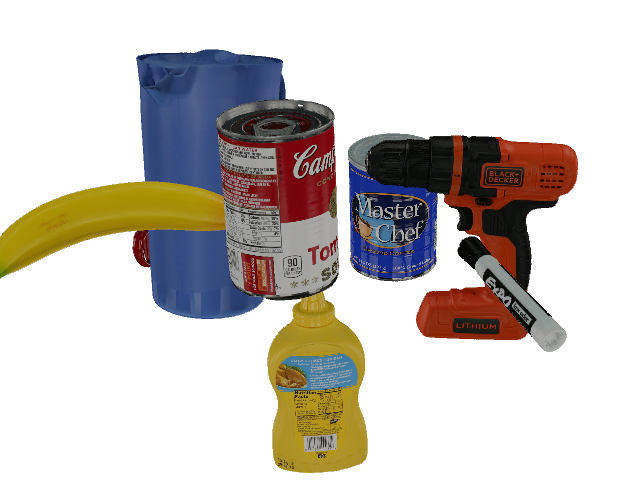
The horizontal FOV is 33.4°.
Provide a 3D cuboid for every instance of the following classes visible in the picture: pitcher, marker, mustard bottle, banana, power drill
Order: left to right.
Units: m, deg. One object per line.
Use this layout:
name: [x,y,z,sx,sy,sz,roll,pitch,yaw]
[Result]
banana: [-0.159,-0.010,0.792,0.197,0.070,0.037,-18,-26,-10]
pitcher: [-0.098,-0.058,1.009,0.149,0.243,0.145,-1,15,-12]
mustard bottle: [-0.004,0.134,1.054,0.096,0.192,0.058,-3,22,-1]
power drill: [0.129,-0.004,0.958,0.184,0.188,0.057,3,26,2]
marker: [0.129,0.033,0.736,0.020,0.020,0.121,0,32,-26]

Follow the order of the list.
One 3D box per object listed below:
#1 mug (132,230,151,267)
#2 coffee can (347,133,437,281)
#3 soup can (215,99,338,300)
mug: [-0.165,-0.011,1.186,0.093,0.081,0.117,20,39,24]
coffee can: [0.084,-0.039,1.225,0.103,0.140,0.103,-2,29,1]
soup can: [-0.024,-0.024,0.626,0.068,0.102,0.068,-2,24,1]
